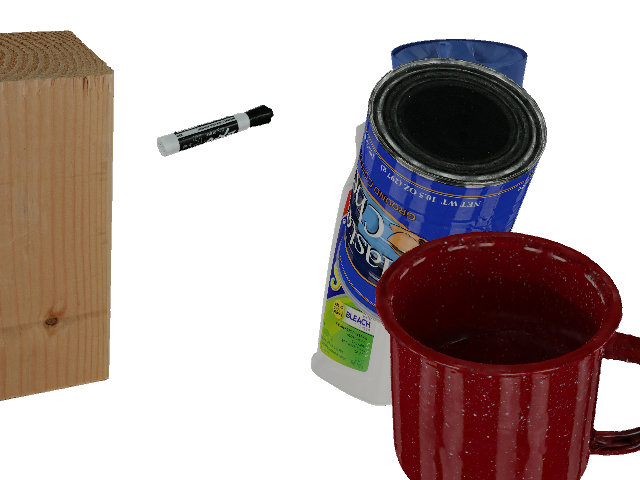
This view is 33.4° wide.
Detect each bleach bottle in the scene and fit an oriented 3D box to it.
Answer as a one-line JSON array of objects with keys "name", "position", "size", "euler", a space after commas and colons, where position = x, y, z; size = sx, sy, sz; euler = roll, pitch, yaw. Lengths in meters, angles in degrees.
[{"name": "bleach bottle", "position": [0.047, 0.000, 0.861], "size": [0.067, 0.251, 0.103], "euler": [-8, 20, -36]}]

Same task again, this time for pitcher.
[{"name": "pitcher", "position": [0.144, -0.083, 1.103], "size": [0.149, 0.243, 0.145], "euler": [-8, 24, -15]}]

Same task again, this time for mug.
[{"name": "mug", "position": [0.081, 0.056, 0.425], "size": [0.117, 0.081, 0.093], "euler": [6, 34, 15]}]

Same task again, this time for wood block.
[{"name": "wood block", "position": [-0.184, -0.015, 0.655], "size": [0.090, 0.206, 0.090], "euler": [-9, 30, -28]}]

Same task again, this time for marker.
[{"name": "marker", "position": [-0.099, -0.107, 1.027], "size": [0.120, 0.020, 0.020], "euler": [-21, 10, -26]}]

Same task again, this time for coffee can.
[{"name": "coffee can", "position": [0.069, -0.025, 0.650], "size": [0.102, 0.103, 0.140], "euler": [0, -40, -9]}]
